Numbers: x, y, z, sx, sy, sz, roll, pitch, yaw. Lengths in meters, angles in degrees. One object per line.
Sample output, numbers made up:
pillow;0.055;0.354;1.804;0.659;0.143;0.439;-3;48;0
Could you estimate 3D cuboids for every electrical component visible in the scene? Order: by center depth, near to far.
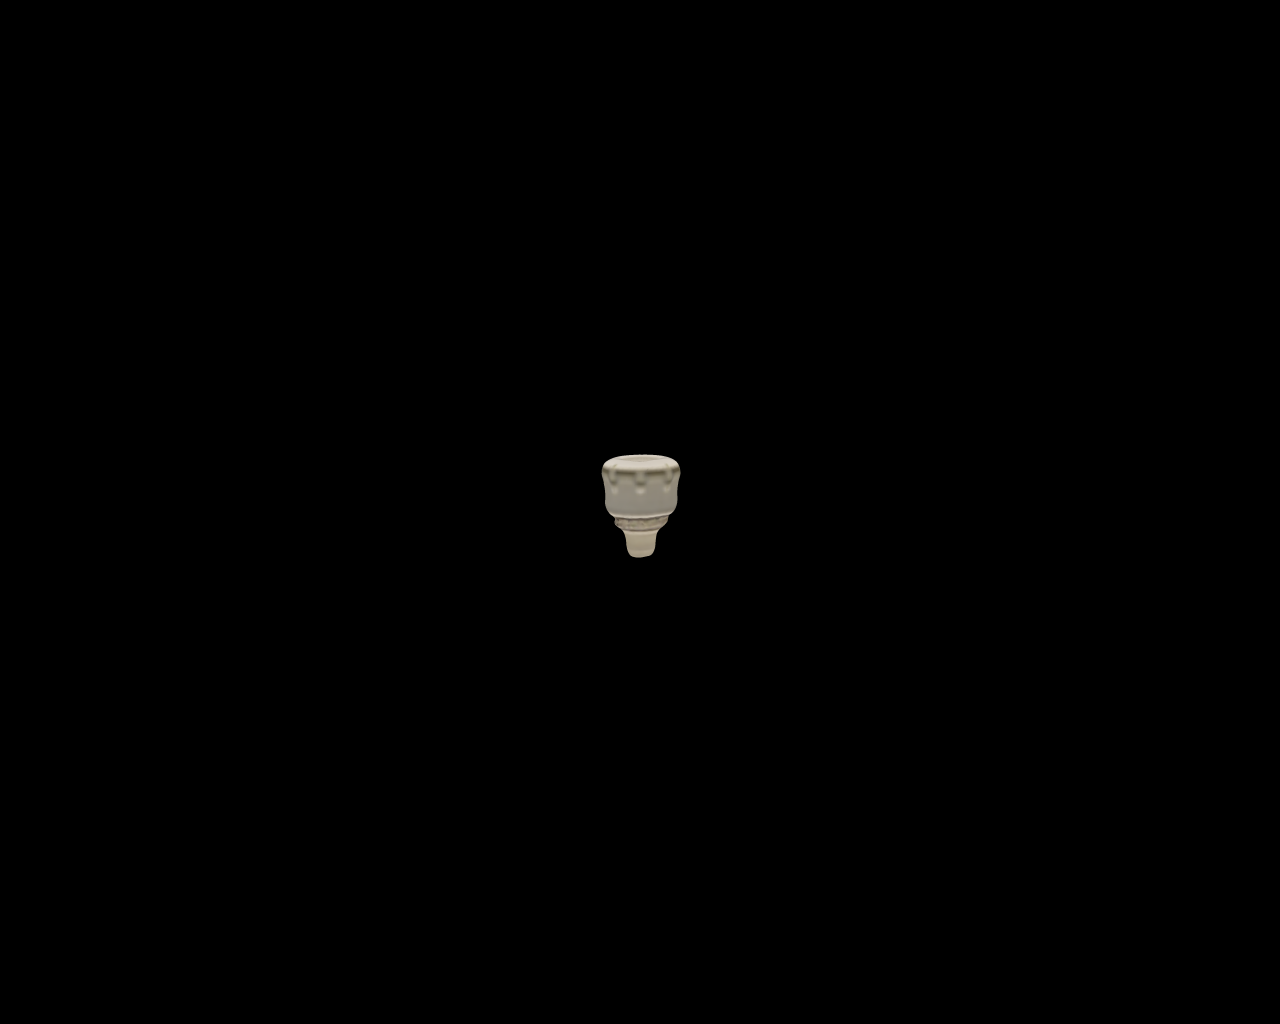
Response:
electrical component;0.001;-0.003;0.650;0.048;0.062;0.048;0;9;0
